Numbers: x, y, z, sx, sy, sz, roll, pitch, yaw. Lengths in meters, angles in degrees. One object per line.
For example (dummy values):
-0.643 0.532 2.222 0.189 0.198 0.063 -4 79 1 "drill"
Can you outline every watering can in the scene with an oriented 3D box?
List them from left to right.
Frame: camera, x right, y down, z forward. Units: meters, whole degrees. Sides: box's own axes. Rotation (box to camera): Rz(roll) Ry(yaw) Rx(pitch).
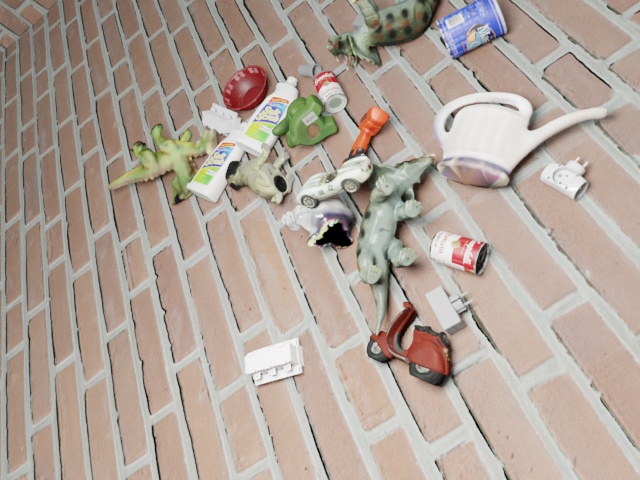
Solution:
0.390 -0.211 1.082 0.349 0.102 0.226 15 76 35 "watering can"

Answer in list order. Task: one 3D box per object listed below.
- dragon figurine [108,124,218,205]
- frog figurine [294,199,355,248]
-0.475 -0.215 1.597 0.408 0.121 0.247 -41 61 10 "dragon figurine"
0.004 -0.062 1.232 0.138 0.119 0.163 -15 44 -14 "frog figurine"
